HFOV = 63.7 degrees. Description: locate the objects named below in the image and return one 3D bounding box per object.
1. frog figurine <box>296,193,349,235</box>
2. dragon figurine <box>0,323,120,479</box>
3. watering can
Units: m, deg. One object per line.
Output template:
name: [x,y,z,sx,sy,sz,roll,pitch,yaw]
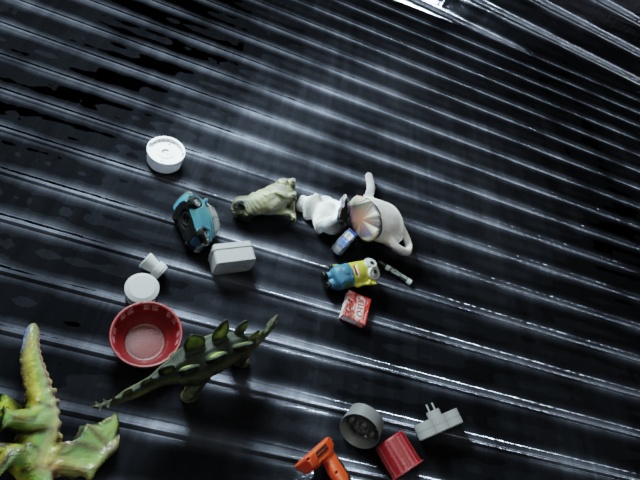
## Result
frog figurine: [0.005,-0.080,1.590,0.159,0.120,0.140,0,58,19]
dragon figurine: [-0.524,0.380,1.029,0.241,0.120,0.420,23,50,-30]
watering can: [0.174,-0.094,1.640,0.224,0.102,0.354,9,46,-48]
